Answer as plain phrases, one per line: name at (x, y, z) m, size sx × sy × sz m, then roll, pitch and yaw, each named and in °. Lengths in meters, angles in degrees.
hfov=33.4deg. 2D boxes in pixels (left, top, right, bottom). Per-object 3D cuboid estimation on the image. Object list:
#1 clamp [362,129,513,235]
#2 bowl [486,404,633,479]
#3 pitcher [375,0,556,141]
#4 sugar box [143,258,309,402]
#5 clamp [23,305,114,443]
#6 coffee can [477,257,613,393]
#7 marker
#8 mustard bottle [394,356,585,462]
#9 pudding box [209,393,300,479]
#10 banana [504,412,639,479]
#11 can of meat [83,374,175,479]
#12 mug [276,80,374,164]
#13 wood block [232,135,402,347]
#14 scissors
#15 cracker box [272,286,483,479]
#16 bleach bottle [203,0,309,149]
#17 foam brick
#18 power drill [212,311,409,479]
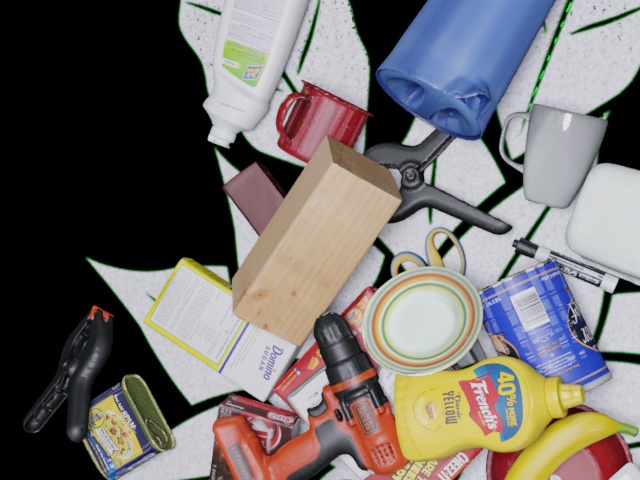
clamp at (0.113, -0.063, 1.215) m, size 0.210 × 0.036 × 0.164 m, roll -17°, pitch 77°, yaw 13°
bowl at (0.259, 0.256, 1.156) m, size 0.162 × 0.055 × 0.162 m, roll -1°, pitch 87°, yaw 14°
pitcher at (0.170, -0.242, 1.163) m, size 0.149 × 0.145 × 0.243 m, roll 31°, pitch 82°, yaw 14°
sugar box at (-0.111, 0.104, 1.258) m, size 0.176 × 0.048 × 0.093 m, roll 32°, pitch 96°, yaw 10°
clamp at (-0.286, 0.163, 1.270) m, size 0.120 × 0.039 × 0.171 m, roll 12°, pitch 74°, yaw 44°
coffee can at (0.236, 0.103, 1.145) m, size 0.103 × 0.102 × 0.140 m, roll -26°, pitch 81°, yaw 11°
marker at (0.270, 0.027, 1.184) m, size 0.121 × 0.020 × 0.020 m, roll 24°, pitch 93°, yaw 14°
mustard bottle at (0.173, 0.169, 1.087) m, size 0.192 × 0.058 × 0.096 m, roll -12°, pitch 71°, yaw 24°
pudding box at (-0.076, 0.242, 1.228) m, size 0.090 × 0.039 × 0.113 m, roll 15°, pitch 114°, yaw 14°
banana at (0.238, 0.242, 1.113) m, size 0.198 × 0.037 × 0.070 m, roll -45°, pitch 77°, yaw 8°
can of meat at (-0.236, 0.226, 1.276) m, size 0.084 × 0.057 × 0.102 m, roll -32°, pitch 80°, yaw 12°
mug at (-0.005, -0.129, 1.213) m, size 0.093 × 0.117 × 0.081 m, roll 33°, pitch 101°, yaw 40°
wood block at (-0.007, 0.002, 1.179) m, size 0.090 × 0.091 × 0.206 m, roll 28°, pitch 109°, yaw -17°
scissors at (0.139, 0.087, 1.214) m, size 0.096 × 0.016 × 0.202 m, roll -12°, pitch 84°, yaw 14°
cracker box at (0.080, 0.182, 1.195) m, size 0.214 × 0.072 × 0.164 m, roll 44°, pitch 98°, yaw 11°
bleach bottle at (-0.084, -0.234, 1.262) m, size 0.103 × 0.068 × 0.251 m, roll 22°, pitch 94°, yaw 14°
foam brick at (-0.067, -0.046, 1.252) m, size 0.051 × 0.053 × 0.078 m, roll -39°, pitch 81°, yaw 9°
power drill at (-0.018, 0.191, 1.150) m, size 0.188 × 0.057 × 0.184 m, roll -26°, pitch 84°, yaw 12°
